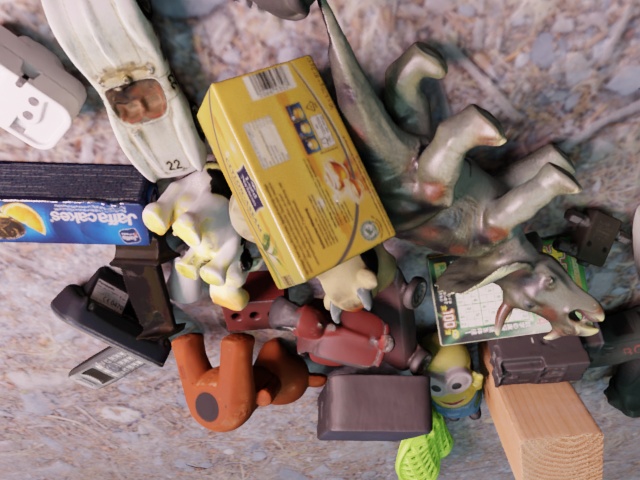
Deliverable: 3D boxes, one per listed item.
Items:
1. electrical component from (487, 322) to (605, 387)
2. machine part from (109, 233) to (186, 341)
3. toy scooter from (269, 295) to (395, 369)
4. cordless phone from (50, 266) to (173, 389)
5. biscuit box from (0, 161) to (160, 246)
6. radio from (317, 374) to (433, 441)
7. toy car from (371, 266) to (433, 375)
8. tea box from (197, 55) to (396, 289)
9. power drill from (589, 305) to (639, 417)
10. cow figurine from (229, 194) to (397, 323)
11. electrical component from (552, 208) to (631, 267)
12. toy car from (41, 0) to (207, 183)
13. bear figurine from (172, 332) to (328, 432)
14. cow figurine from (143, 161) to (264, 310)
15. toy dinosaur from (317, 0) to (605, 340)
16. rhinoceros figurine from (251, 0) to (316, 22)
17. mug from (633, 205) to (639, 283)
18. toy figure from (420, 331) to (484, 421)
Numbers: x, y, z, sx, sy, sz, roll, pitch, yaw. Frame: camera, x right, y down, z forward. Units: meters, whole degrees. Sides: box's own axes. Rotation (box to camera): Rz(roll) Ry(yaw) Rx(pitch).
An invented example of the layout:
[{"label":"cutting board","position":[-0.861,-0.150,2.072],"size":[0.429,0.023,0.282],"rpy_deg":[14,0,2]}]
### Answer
[{"label":"electrical component","position":[0.274,0.116,0.671],"size":[0.134,0.115,0.058],"rpy_deg":[-9,145,5]},{"label":"machine part","position":[-0.191,0.049,0.605],"size":[0.084,0.039,0.138],"rpy_deg":[0,110,19]},{"label":"toy scooter","position":[0.027,0.111,0.630],"size":[0.135,0.075,0.183],"rpy_deg":[11,166,18]},{"label":"cordless phone","position":[-0.289,0.128,0.680],"size":[0.184,0.089,0.146],"rpy_deg":[-33,126,30]},{"label":"biscuit box","position":[-0.269,-0.037,0.541],"size":[0.203,0.063,0.059],"rpy_deg":[1,134,-4]},{"label":"radio","position":[0.066,0.238,0.749],"size":[0.131,0.073,0.229],"rpy_deg":[3,156,-3]},{"label":"toy car","position":[0.093,0.091,0.668],"size":[0.053,0.089,0.201],"rpy_deg":[-40,137,-28]},{"label":"tea box","position":[-0.021,-0.055,0.453],"size":[0.098,0.169,0.068],"rpy_deg":[-24,-179,-24]},{"label":"power drill","position":[0.483,0.161,0.751],"size":[0.232,0.086,0.207],"rpy_deg":[-14,135,12]},{"label":"cow figurine","position":[-0.001,-0.002,0.537],"size":[0.195,0.127,0.085],"rpy_deg":[29,145,-25]},{"label":"electrical component","position":[0.311,0.000,0.612],"size":[0.094,0.021,0.063],"rpy_deg":[17,96,-19]},{"label":"toy car","position":[-0.159,-0.138,0.458],"size":[0.074,0.056,0.201],"rpy_deg":[-12,132,8]},{"label":"bear figurine","position":[-0.082,0.168,0.706],"size":[0.120,0.196,0.131],"rpy_deg":[-5,93,34]},{"label":"cow figurine","position":[-0.108,0.000,0.574],"size":[0.068,0.098,0.167],"rpy_deg":[14,146,27]},{"label":"toy dinosaur","position":[0.115,-0.047,0.520],"size":[0.404,0.131,0.192],"rpy_deg":[31,120,-18]},{"label":"rhinoceros figurine","position":[-0.081,-0.220,0.365],"size":[0.190,0.073,0.112],"rpy_deg":[25,126,-6]},{"label":"mug","position":[0.406,-0.001,0.599],"size":[0.110,0.081,0.107],"rpy_deg":[-22,121,21]},{"label":"toy figure","position":[0.186,0.200,0.771],"size":[0.082,0.089,0.180],"rpy_deg":[-31,138,3]}]
